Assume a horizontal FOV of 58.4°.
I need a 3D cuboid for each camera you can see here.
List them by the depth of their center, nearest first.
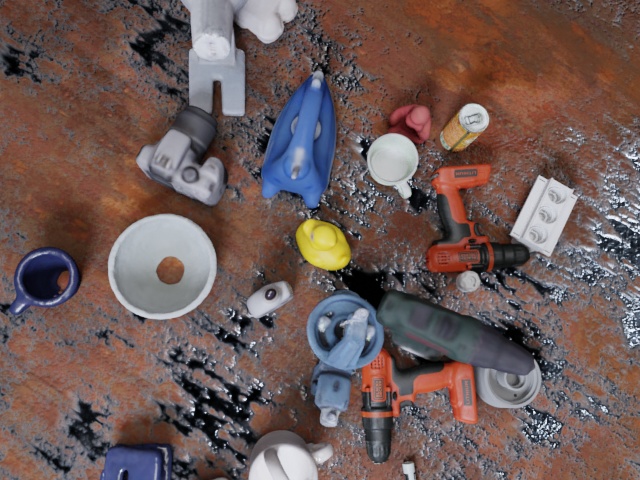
[{"bbox_3d":[-0.212,-0.147,0.946,0.143,0.100,0.137,26,79,-1],"label":"camera"}]

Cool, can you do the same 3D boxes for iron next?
[{"bbox_3d":[-0.023,-0.192,0.954,0.118,0.141,0.258,12,80,-4],"label":"iron"}]

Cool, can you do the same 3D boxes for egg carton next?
[{"bbox_3d":[-0.118,-0.425,1.018,0.150,0.069,0.107,33,79,0],"label":"egg carton"}]

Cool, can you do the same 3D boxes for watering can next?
[{"bbox_3d":[-0.059,0.350,0.834,0.101,0.194,0.173,41,79,2],"label":"watering can"}]

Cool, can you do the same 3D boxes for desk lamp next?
[{"bbox_3d":[-0.168,-0.335,0.925,0.118,0.213,0.203,-2,81,-6],"label":"desk lamp"}]

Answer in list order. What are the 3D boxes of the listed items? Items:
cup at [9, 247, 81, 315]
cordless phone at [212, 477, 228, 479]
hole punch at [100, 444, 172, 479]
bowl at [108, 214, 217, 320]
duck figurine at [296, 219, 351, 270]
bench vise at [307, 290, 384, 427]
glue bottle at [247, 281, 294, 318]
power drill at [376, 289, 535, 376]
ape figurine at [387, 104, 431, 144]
[{"bbox_3d":[-0.420,0.072,0.890,0.091,0.095,0.118,40,79,2],"label":"cup"},{"bbox_3d":[-0.160,0.433,0.814,0.094,0.185,0.147,-16,83,-8],"label":"cordless phone"},{"bbox_3d":[-0.280,0.366,0.859,0.101,0.091,0.109,2,80,-6],"label":"hole punch"},{"bbox_3d":[-0.248,0.046,0.924,0.167,0.074,0.167,1,81,-6],"label":"bowl"},{"bbox_3d":[0.009,0.003,0.954,0.104,0.086,0.077,42,79,2],"label":"duck figurine"},{"bbox_3d":[0.046,0.174,0.862,0.121,0.219,0.207,-6,81,-7],"label":"bench vise"},{"bbox_3d":[-0.076,0.088,0.886,0.078,0.173,0.037,-28,84,-10],"label":"glue bottle"},{"bbox_3d":[0.189,0.146,0.888,0.229,0.208,0.076,23,79,-2],"label":"power drill"},{"bbox_3d":[0.165,-0.209,1.003,0.076,0.092,0.078,-38,86,-11],"label":"ape figurine"}]
